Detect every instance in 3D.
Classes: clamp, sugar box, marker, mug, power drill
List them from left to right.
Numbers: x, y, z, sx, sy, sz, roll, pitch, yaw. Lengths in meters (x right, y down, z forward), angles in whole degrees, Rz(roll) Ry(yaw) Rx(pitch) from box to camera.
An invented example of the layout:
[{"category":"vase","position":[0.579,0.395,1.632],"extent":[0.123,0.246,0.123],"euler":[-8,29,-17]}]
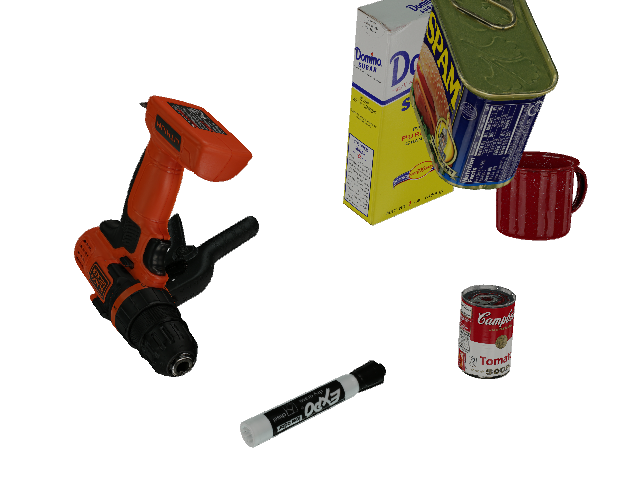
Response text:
[{"category":"power drill","position":[-0.125,-0.007,0.860],"extent":[0.057,0.188,0.185],"euler":[10,25,-44]},{"category":"clamp","position":[-0.143,0.021,1.243],"extent":[0.120,0.039,0.171],"euler":[-8,37,20]},{"category":"marker","position":[-0.002,0.113,0.754],"extent":[0.120,0.020,0.020],"euler":[-21,11,-31]},{"category":"sugar box","position":[0.070,-0.105,0.835],"extent":[0.093,0.176,0.048],"euler":[-24,47,-30]},{"category":"mug","position":[0.245,-0.050,1.176],"extent":[0.117,0.081,0.093],"euler":[-10,19,-28]}]

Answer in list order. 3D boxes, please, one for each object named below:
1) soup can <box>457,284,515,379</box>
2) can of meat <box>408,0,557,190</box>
[{"category":"soup can","position":[0.209,0.116,1.351],"extent":[0.068,0.102,0.068],"euler":[0,20,0]},{"category":"can of meat","position":[0.092,-0.093,0.636],"extent":[0.057,0.102,0.084],"euler":[-4,-37,-12]}]
